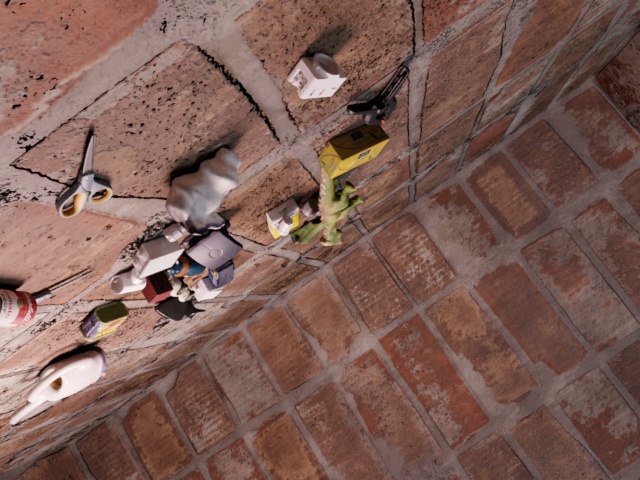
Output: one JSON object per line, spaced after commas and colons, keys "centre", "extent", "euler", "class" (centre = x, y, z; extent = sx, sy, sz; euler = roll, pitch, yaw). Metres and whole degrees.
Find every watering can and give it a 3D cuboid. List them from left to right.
{"centre": [-0.788, 0.435, 1.567], "extent": [0.343, 0.105, 0.226], "euler": [-41, 169, 27], "class": "watering can"}

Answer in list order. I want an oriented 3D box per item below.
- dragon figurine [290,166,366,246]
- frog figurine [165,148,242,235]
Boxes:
{"centre": [0.005, -0.078, 1.551], "extent": [0.243, 0.123, 0.405], "euler": [-51, 152, -2], "class": "dragon figurine"}
{"centre": [-0.221, -0.103, 0.978], "extent": [0.138, 0.123, 0.158], "euler": [-4, 112, -55], "class": "frog figurine"}
